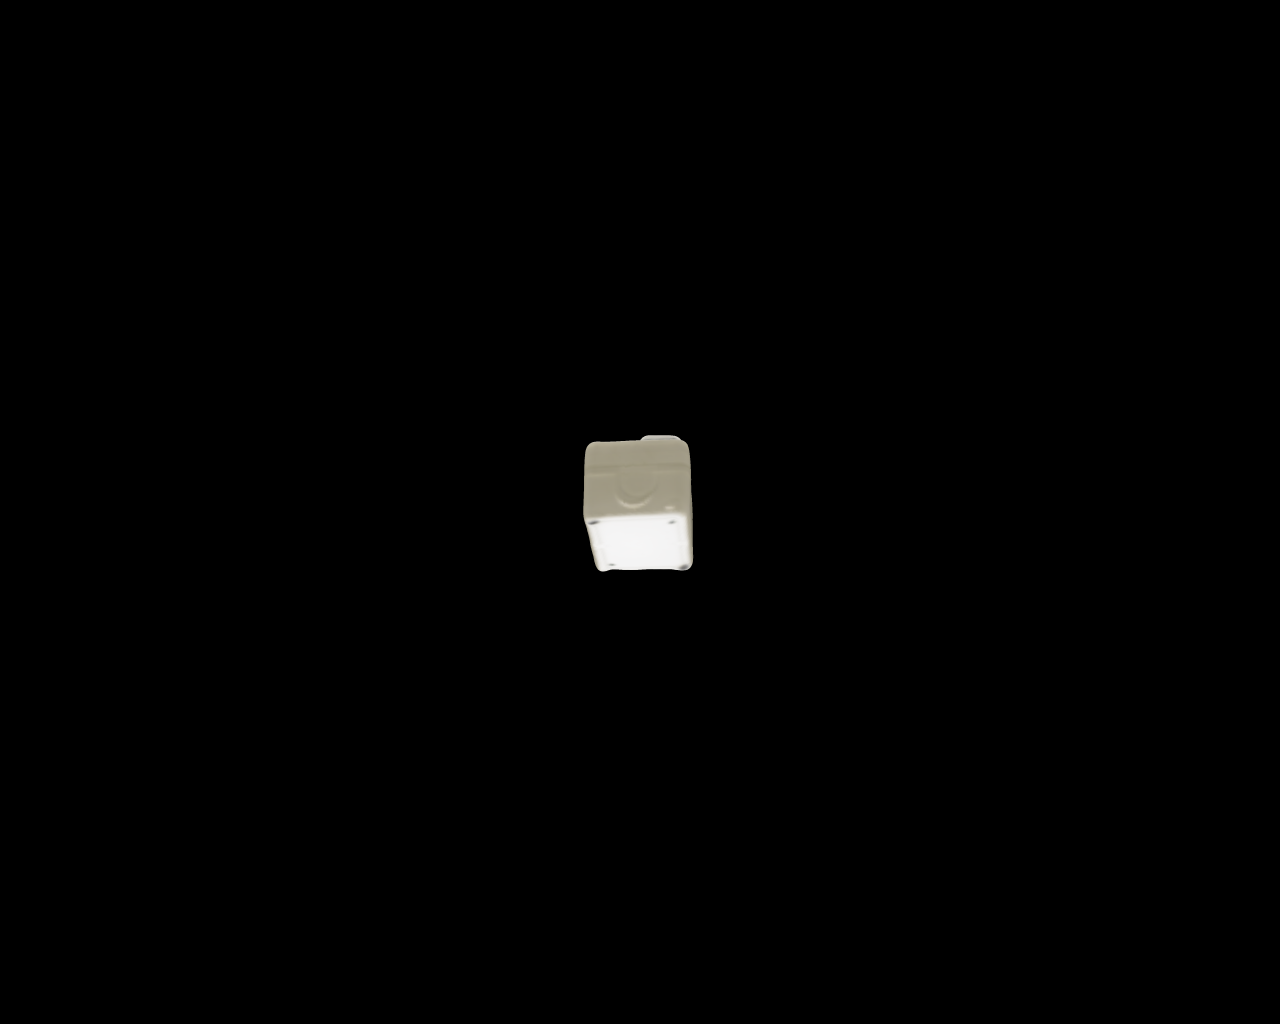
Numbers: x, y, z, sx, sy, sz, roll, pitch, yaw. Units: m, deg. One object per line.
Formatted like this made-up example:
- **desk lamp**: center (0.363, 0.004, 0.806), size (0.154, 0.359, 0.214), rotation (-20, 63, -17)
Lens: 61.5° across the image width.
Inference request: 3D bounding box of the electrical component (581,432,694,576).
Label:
- **electrical component**: center (0.001, -0.003, 0.650), size (0.062, 0.061, 0.096), rotation (-2, -27, 3)
